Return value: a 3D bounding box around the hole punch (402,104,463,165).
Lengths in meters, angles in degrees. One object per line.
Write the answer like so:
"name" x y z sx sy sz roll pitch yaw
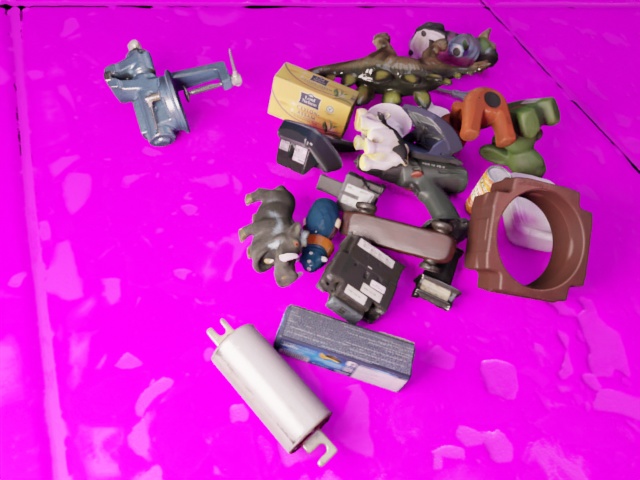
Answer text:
"hole punch" 0.214 -0.206 1.057 0.116 0.092 0.142 7 17 -31

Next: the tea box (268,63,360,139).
"tea box" -0.015 -0.285 1.116 0.170 0.098 0.068 23 50 5

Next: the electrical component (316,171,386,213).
"electrical component" 0.054 -0.086 0.985 0.119 0.074 0.048 19 15 4

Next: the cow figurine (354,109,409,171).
"cow figurine" 0.116 -0.198 1.028 0.098 0.068 0.167 2 43 -8

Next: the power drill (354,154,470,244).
"power drill" 0.191 -0.084 1.032 0.232 0.086 0.207 1 44 -18

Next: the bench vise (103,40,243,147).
"bench vise" -0.272 -0.294 1.023 0.241 0.128 0.224 -18 65 -7

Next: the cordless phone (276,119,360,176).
"cordless phone" 0.020 -0.174 1.035 0.184 0.088 0.147 -1 20 -34

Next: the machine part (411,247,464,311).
"machine part" 0.213 0.060 0.944 0.084 0.039 0.139 19 51 11

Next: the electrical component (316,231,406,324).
"electrical component" 0.062 0.067 0.869 0.115 0.058 0.134 34 50 -1

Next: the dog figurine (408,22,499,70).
"dog figurine" 0.357 -0.499 1.390 0.192 0.108 0.219 41 49 20

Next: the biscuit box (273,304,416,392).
"biscuit box" 0.035 0.160 0.799 0.203 0.059 0.063 19 51 -1

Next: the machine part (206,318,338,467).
"machine part" -0.067 0.198 0.729 0.079 0.079 0.243 -33 66 -34

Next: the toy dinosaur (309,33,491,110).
"toy dinosaur" 0.146 -0.376 1.211 0.472 0.104 0.199 -1 46 5

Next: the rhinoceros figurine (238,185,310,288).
"rhinoceros figurine" -0.071 -0.006 0.875 0.112 0.073 0.190 -7 49 1

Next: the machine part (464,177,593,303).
"machine part" 0.363 0.001 0.942 0.201 0.087 0.201 10 85 -13

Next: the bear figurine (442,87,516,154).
"bear figurine" 0.302 -0.228 1.119 0.120 0.196 0.132 9 70 -18

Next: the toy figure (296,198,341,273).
"toy figure" -0.001 -0.004 0.921 0.057 0.064 0.154 42 46 -34

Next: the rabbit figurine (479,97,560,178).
"rabbit figurine" 0.424 -0.204 1.154 0.159 0.170 0.121 6 31 47

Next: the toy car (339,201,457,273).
"toy car" 0.134 -0.006 0.929 0.202 0.053 0.089 14 90 17
